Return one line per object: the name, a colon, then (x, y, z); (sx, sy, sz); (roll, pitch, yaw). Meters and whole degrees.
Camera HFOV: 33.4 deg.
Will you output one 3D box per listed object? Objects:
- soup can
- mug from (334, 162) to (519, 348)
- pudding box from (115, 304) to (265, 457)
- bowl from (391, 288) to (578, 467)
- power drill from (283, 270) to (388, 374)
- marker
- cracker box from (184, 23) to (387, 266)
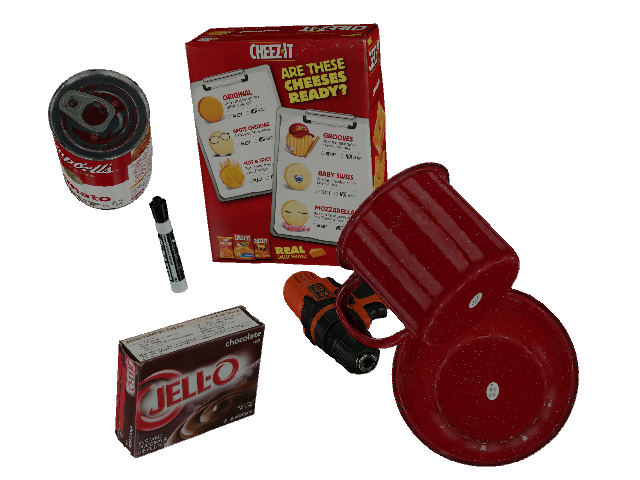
soup can: (-0.156, -0.070, 0.767); (0.068, 0.068, 0.102); (0, -18, -8)
mug: (0.061, 0.020, 0.673); (0.117, 0.081, 0.093); (-42, -26, 2)
pudding box: (-0.101, 0.107, 0.821); (0.113, 0.090, 0.039); (-17, 39, -36)
bowl: (0.141, 0.120, 0.902); (0.162, 0.162, 0.055); (0, 5, 4)
power drill: (0.072, 0.069, 1.103); (0.187, 0.057, 0.185); (-10, 27, -20)
marker: (-0.171, 0.005, 1.203); (0.020, 0.121, 0.020); (-8, 30, 4)
cracker box: (-0.024, -0.086, 0.975); (0.164, 0.214, 0.072); (1, 24, 14)
